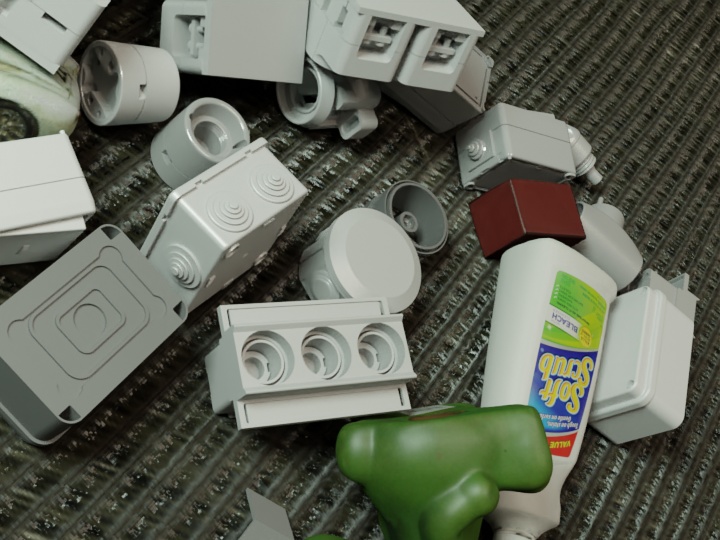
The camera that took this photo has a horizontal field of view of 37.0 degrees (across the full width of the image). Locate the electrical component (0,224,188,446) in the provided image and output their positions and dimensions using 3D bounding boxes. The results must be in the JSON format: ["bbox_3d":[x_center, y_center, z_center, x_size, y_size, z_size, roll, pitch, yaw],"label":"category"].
[{"bbox_3d":[-0.167,0.038,0.623,0.078,0.057,0.113,49,48,-8],"label":"electrical component"}]

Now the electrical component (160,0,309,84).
[{"bbox_3d":[-0.087,-0.210,0.754,0.089,0.062,0.150,-5,104,-47],"label":"electrical component"}]

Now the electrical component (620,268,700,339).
[{"bbox_3d":[0.268,0.035,0.975,0.064,0.042,0.081,33,51,-17],"label":"electrical component"}]

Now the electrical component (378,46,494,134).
[{"bbox_3d":[0.065,-0.161,0.903,0.096,0.061,0.061,35,51,-30],"label":"electrical component"}]

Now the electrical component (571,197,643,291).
[{"bbox_3d":[0.215,-0.033,0.965,0.077,0.043,0.079,40,50,-16],"label":"electrical component"}]

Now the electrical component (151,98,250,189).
[{"bbox_3d":[-0.108,-0.085,0.735,0.055,0.047,0.055,17,59,-31],"label":"electrical component"}]

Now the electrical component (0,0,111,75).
[{"bbox_3d":[-0.193,-0.198,0.673,0.089,0.061,0.150,36,25,-19],"label":"electrical component"}]

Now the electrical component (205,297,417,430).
[{"bbox_3d":[-0.034,0.062,0.702,0.121,0.063,0.078,-2,70,-30],"label":"electrical component"}]

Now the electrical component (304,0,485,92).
[{"bbox_3d":[-0.001,-0.209,0.818,0.105,0.060,0.186,3,38,-32],"label":"electrical component"}]

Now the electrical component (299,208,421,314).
[{"bbox_3d":[0.000,0.000,0.776,0.080,0.051,0.080,17,59,-31],"label":"electrical component"}]

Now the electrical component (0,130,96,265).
[{"bbox_3d":[-0.211,-0.035,0.621,0.096,0.062,0.061,-17,80,-42],"label":"electrical component"}]

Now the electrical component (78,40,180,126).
[{"bbox_3d":[-0.153,-0.123,0.715,0.047,0.055,0.055,-7,74,-44],"label":"electrical component"}]

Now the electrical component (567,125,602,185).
[{"bbox_3d":[0.201,-0.103,0.994,0.061,0.035,0.035,44,49,-15],"label":"electrical component"}]

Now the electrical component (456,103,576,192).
[{"bbox_3d":[0.127,-0.103,0.917,0.096,0.062,0.061,10,63,-35],"label":"electrical component"}]

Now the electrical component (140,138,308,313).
[{"bbox_3d":[-0.088,-0.026,0.689,0.048,0.099,0.100,45,47,6],"label":"electrical component"}]

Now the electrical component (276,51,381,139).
[{"bbox_3d":[-0.026,-0.138,0.819,0.057,0.058,0.078,-11,76,-44],"label":"electrical component"}]

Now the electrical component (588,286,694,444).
[{"bbox_3d":[0.226,0.078,0.897,0.057,0.078,0.113,36,51,-23],"label":"electrical component"}]
